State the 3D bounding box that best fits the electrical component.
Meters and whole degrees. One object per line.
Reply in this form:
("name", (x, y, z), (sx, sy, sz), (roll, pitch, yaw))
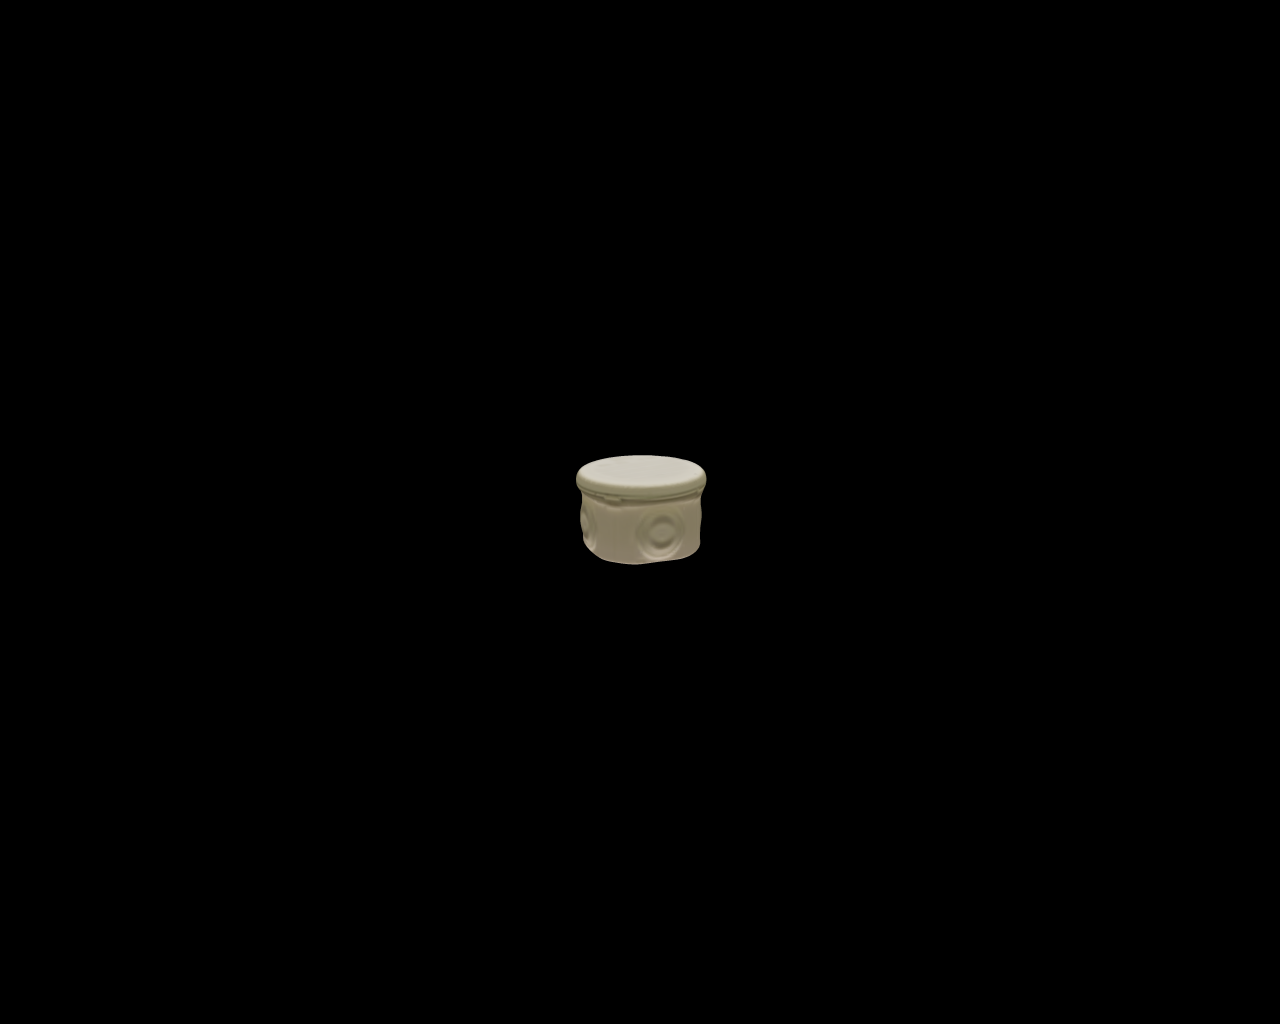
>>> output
("electrical component", (0.001, -0.003, 0.650), (0.080, 0.051, 0.080), (0, 16, 0))
